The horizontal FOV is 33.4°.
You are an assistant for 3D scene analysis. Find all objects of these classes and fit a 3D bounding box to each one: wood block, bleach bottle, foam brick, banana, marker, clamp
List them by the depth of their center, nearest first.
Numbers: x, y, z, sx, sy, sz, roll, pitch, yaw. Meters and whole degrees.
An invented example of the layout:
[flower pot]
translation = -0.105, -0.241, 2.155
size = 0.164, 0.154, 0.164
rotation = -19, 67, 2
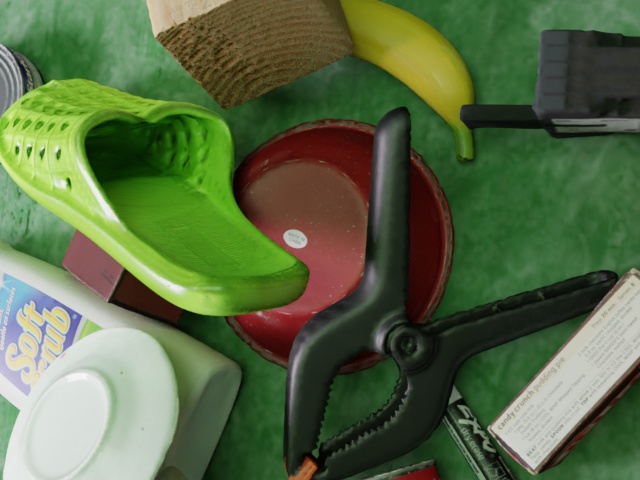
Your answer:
[clamp]
translation = 0.056, 0.055, 0.591
size = 0.164, 0.036, 0.210
rotation = 30, 93, -8
[marker]
translation = 0.085, 0.111, 0.616
size = 0.020, 0.020, 0.121
rotation = -36, 73, 11
[wood block]
translation = -0.058, -0.196, 0.639
size = 0.090, 0.090, 0.206
rotation = -22, 62, 14
[banana]
translation = 0.017, -0.118, 0.657
size = 0.198, 0.037, 0.069
rotation = 27, 90, 20
[foam brick]
translation = -0.115, 0.012, 0.663
size = 0.078, 0.051, 0.053
rotation = 29, 93, 51
[bleach bottle]
translation = -0.177, 0.070, 0.688
size = 0.251, 0.068, 0.102
rotation = 24, 91, 22

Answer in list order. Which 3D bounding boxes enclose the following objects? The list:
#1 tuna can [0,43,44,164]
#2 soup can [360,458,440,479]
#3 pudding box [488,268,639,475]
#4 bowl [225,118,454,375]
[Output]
[tuna can]
translation = -0.234, -0.096, 0.741
size = 0.086, 0.033, 0.086
rotation = -2, 82, 18
[soup can]
translation = 0.046, 0.180, 0.594
size = 0.068, 0.068, 0.102
rotation = -19, 77, 15
[pudding box]
translation = 0.144, 0.071, 0.563
size = 0.039, 0.090, 0.113
rotation = 41, 96, 19
[bowl]
translation = -0.004, 0.001, 0.641
size = 0.162, 0.055, 0.162
rotation = -2, 83, 19
